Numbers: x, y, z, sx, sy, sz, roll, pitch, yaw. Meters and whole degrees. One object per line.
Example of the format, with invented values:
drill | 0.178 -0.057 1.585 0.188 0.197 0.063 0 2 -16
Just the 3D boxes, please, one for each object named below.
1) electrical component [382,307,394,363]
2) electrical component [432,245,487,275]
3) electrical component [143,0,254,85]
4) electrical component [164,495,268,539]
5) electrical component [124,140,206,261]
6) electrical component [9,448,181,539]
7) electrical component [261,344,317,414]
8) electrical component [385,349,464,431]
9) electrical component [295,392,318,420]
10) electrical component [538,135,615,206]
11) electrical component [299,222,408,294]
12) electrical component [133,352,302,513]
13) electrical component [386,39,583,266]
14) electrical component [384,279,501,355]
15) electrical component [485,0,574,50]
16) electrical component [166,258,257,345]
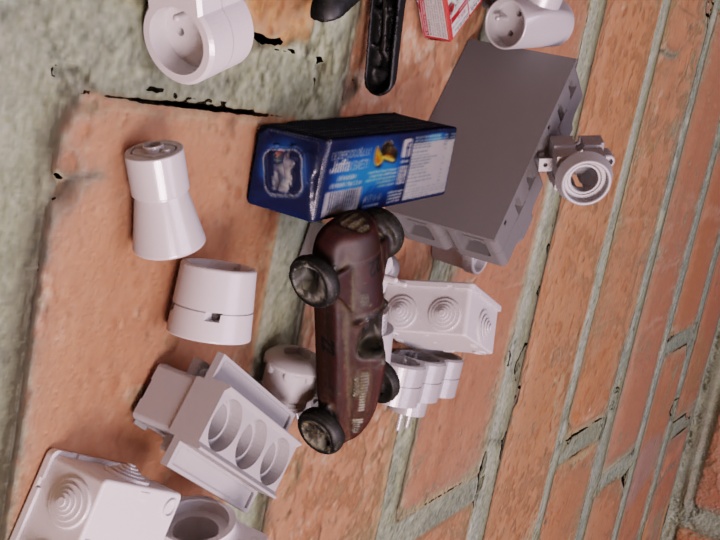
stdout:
electrical component | 0.007 0.057 0.919 0.043 0.043 0.081 -27 128 -54
electrical component | 0.098 -0.020 1.040 0.040 0.046 0.040 -38 137 -48
electrical component | -0.084 -0.181 0.607 0.074 0.052 0.138 -39 137 -47
electrical component | -0.111 0.191 0.728 0.050 0.089 0.055 -31 132 -52
electrical component | -0.118 -0.044 0.638 0.044 0.044 0.065 -38 132 -47
electrical component | -0.164 0.164 0.660 0.100 0.048 0.099 36 74 -61
electrical component | -0.055 0.091 0.826 0.048 0.048 0.062 -16 126 -58
electrical component | 0.048 0.117 1.019 0.138 0.052 0.073 0 105 -61
electrical component | -0.024 0.108 0.891 0.055 0.048 0.066 -41 140 -57
electrical component | 0.186 -0.085 0.911 0.055 0.066 0.048 -93 -178 -59
electrical component | 0.000 0.000 0.838 0.066 0.077 0.047 25 83 -62
electrical component | -0.097 0.110 0.737 0.078 0.063 0.121 -64 151 -16
electrical component | 0.115 -0.105 0.959 0.186 0.105 0.060 -64 151 -17
electrical component | 0.072 0.044 0.975 0.100 0.100 0.048 34 62 -62
electrical component | 0.155 -0.232 0.939 0.077 0.044 0.079 -15 136 -45
electrical component | -0.095 0.019 0.701 0.055 0.055 0.047 -2 104 -61
